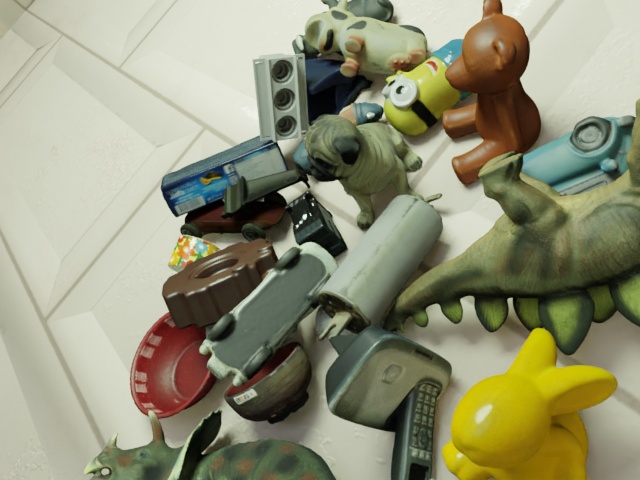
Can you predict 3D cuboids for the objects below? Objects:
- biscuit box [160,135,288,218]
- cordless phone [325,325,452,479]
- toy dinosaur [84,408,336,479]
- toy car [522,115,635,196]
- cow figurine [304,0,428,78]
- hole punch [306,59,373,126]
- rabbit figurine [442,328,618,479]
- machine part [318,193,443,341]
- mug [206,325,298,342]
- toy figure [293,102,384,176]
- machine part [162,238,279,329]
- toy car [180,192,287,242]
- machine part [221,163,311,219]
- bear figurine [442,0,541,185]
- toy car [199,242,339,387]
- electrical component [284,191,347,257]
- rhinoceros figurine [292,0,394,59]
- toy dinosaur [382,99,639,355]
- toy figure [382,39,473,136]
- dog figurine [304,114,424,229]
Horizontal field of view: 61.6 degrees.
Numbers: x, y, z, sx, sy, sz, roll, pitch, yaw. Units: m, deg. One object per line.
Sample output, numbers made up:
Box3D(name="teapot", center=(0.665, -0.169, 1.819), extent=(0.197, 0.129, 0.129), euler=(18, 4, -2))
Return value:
Box3D(name="biscuit box", center=(-0.156, -0.107, 0.875), extent=(0.203, 0.059, 0.063), euler=(-21, 31, 1))
Box3D(name="cordless phone", center=(0.065, 0.191, 0.536), extent=(0.089, 0.146, 0.184), euler=(-15, 57, 39))
Box3D(name="toy dinosaur", center=(-0.065, 0.284, 0.592), extent=(0.405, 0.131, 0.192), euler=(-5, 61, 24))
Box3D(name="toy car", center=(0.275, -0.058, 0.579), extent=(0.162, 0.109, 0.103), euler=(-27, 68, 29))
Box3D(name="cow figurine", center=(0.071, -0.312, 0.836), extent=(0.195, 0.085, 0.127), euler=(13, 51, 4))
Box3D(name="hole punch", center=(-0.003, -0.259, 0.892), extent=(0.142, 0.092, 0.116), euler=(23, 74, 44))
Box3D(name="rabbit figurine", center=(0.178, 0.162, 0.461), extent=(0.162, 0.173, 0.122), euler=(-51, 44, 3))
Box3D(name="machine part", center=(0.075, 0.027, 0.645), extent=(0.079, 0.079, 0.243), euler=(16, 56, 39))
Box3D(name="mug", center=(-0.091, 0.118, 0.711), extent=(0.107, 0.109, 0.081), euler=(-20, 83, 15))
Box3D(name="toy figure", center=(0.029, -0.162, 0.825), extent=(0.154, 0.057, 0.064), euler=(-39, 23, 10))
Box3D(name="machine part", center=(-0.135, 0.055, 0.747), extent=(0.179, 0.056, 0.179), euler=(-20, 16, 6))
Box3D(name="toy car", center=(-0.138, -0.033, 0.866), extent=(0.202, 0.053, 0.089), euler=(1, 44, 32))
Box3D(name="machine part", center=(-0.084, -0.077, 0.813), extent=(0.139, 0.039, 0.084), euler=(-17, 35, 11))
Box3D(name="bear figurine", center=(0.191, -0.172, 0.637), extent=(0.132, 0.195, 0.120), euler=(-20, 57, 24))
Box3D(name="toy car", center=(-0.057, 0.086, 0.650), extent=(0.073, 0.056, 0.202), euler=(41, 70, 6))
Box3D(name="electrical component", center=(-0.002, -0.002, 0.743), extent=(0.048, 0.074, 0.119), euler=(-34, 46, 13))
Box3D(name="rhinoceros figurine", center=(0.040, -0.374, 0.948), extent=(0.190, 0.073, 0.112), euler=(-17, 65, 22))
Box3D(name="toy dinosaur", center=(0.224, 0.005, 0.514), extent=(0.472, 0.105, 0.198), euler=(-24, 91, 38))
Box3D(name="toy figure", center=(0.172, -0.219, 0.756), extent=(0.180, 0.089, 0.082), euler=(-32, 18, 1))
Box3D(name="dog figurine", center=(0.048, -0.128, 0.709), extent=(0.121, 0.190, 0.172), euler=(-29, 49, 15))
